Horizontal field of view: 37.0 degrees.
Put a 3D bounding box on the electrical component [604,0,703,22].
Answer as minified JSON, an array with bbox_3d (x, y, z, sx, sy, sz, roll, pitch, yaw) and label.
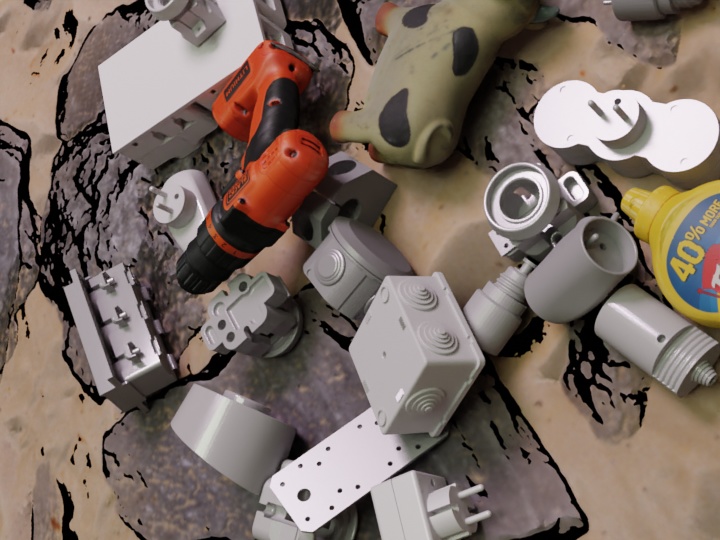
[{"bbox_3d":[0.218,-0.201,0.776,0.078,0.040,0.040,6,78,35],"label":"electrical component"}]

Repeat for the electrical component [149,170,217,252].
[{"bbox_3d":[-0.157,-0.053,0.958,0.043,0.079,0.077,-38,57,19],"label":"electrical component"}]

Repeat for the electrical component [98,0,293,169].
[{"bbox_3d":[-0.152,-0.186,1.012,0.186,0.060,0.105,-29,60,24],"label":"electrical component"}]

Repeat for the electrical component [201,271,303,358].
[{"bbox_3d":[-0.084,0.040,0.891,0.078,0.057,0.058,-43,55,15],"label":"electrical component"}]

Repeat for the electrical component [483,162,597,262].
[{"bbox_3d":[0.125,-0.044,0.776,0.078,0.057,0.058,-38,57,18],"label":"electrical component"}]

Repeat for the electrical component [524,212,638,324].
[{"bbox_3d":[0.158,-0.010,0.741,0.079,0.043,0.077,-52,0,-35],"label":"electrical component"}]

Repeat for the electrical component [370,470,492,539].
[{"bbox_3d":[0.057,0.174,0.756,0.077,0.047,0.065,-27,61,25],"label":"electrical component"}]

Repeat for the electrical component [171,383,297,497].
[{"bbox_3d":[-0.100,0.132,0.848,0.099,0.099,0.064,17,78,37],"label":"electrical component"}]

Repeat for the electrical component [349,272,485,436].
[{"bbox_3d":[0.037,0.061,0.777,0.099,0.048,0.099,-64,37,39],"label":"electrical component"}]

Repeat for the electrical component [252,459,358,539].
[{"bbox_3d":[-0.039,0.188,0.811,0.057,0.058,0.078,8,79,39],"label":"electrical component"}]

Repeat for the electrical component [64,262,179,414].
[{"bbox_3d":[-0.214,0.058,0.969,0.063,0.078,0.121,-28,58,-1],"label":"electrical component"}]

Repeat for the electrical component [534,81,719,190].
[{"bbox_3d":[0.182,-0.100,0.746,0.138,0.074,0.052,19,85,37],"label":"electrical component"}]

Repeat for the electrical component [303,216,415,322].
[{"bbox_3d":[0.000,0.000,0.834,0.051,0.080,0.080,-50,54,17],"label":"electrical component"}]

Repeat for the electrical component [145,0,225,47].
[{"bbox_3d":[-0.157,-0.236,0.957,0.048,0.055,0.066,-38,57,18],"label":"electrical component"}]

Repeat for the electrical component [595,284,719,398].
[{"bbox_3d":[0.198,0.049,0.703,0.081,0.043,0.043,41,99,37],"label":"electrical component"}]

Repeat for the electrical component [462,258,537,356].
[{"bbox_3d":[0.101,0.026,0.779,0.040,0.040,0.078,41,99,37],"label":"electrical component"}]
